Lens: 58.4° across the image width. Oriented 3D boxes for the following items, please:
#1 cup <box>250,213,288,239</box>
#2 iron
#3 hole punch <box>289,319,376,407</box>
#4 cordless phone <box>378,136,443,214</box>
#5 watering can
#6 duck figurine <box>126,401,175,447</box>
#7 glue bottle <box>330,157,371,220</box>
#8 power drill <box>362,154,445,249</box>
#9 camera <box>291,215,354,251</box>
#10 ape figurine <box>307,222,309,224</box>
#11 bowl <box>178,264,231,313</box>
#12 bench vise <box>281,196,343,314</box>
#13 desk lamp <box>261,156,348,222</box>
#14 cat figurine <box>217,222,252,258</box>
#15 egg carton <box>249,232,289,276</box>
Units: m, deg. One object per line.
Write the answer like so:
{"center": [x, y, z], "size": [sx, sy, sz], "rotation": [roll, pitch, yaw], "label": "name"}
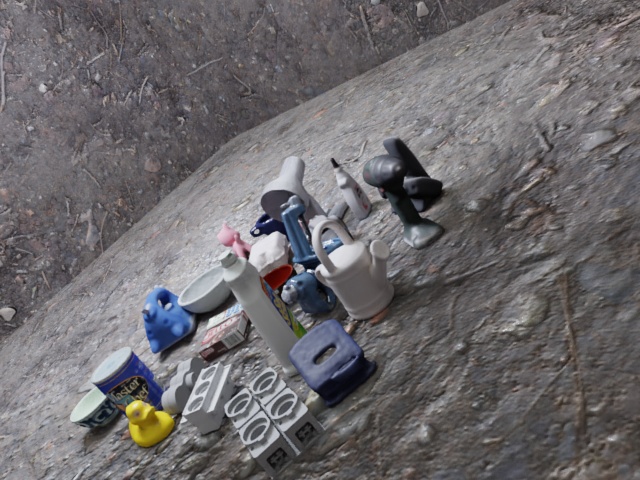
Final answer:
{"center": [-0.133, -0.026, 1.643], "size": [0.118, 0.095, 0.091], "rotation": [-37, 21, -7], "label": "cup"}
{"center": [-0.413, 0.187, 1.530], "size": [0.118, 0.142, 0.258], "rotation": [-33, 21, 4], "label": "iron"}
{"center": [0.018, 0.196, 0.934], "size": [0.109, 0.091, 0.101], "rotation": [-38, 21, -9], "label": "hole punch"}
{"center": [0.184, -0.159, 1.329], "size": [0.147, 0.185, 0.094], "rotation": [-7, 34, 51], "label": "cordless phone"}
{"center": [0.057, 0.044, 1.064], "size": [0.172, 0.194, 0.101], "rotation": [-26, 23, 21], "label": "watering can"}
{"center": [-0.352, 0.358, 1.142], "size": [0.104, 0.086, 0.077], "rotation": [-19, 26, 35], "label": "duck figurine"}
{"center": [0.073, -0.138, 1.466], "size": [0.037, 0.173, 0.078], "rotation": [-25, 23, 24], "label": "glue bottle"}
{"center": [0.166, -0.088, 1.169], "size": [0.075, 0.209, 0.229], "rotation": [-36, 21, -4], "label": "power drill"}
{"center": [0.012, 0.005, 1.348], "size": [0.143, 0.101, 0.136], "rotation": [-38, 21, -9], "label": "camera"}
{"center": [-0.025, -0.012, 1.453], "size": [0.076, 0.092, 0.078], "rotation": [-13, 30, 44], "label": "ape figurine"}
{"center": [-0.293, 0.143, 1.541], "size": [0.167, 0.075, 0.167], "rotation": [-29, 21, 13], "label": "bowl"}
{"center": [-0.019, 0.028, 1.174], "size": [0.121, 0.220, 0.207], "rotation": [-23, 24, 28], "label": "bench vise"}
{"center": [-0.046, -0.104, 1.514], "size": [0.117, 0.214, 0.203], "rotation": [-21, 25, 32], "label": "desk lamp"}
{"center": [-0.263, 0.001, 1.745], "size": [0.067, 0.118, 0.127], "rotation": [-41, 22, -17], "label": "cat figurine"}
{"center": [-0.134, 0.040, 1.534], "size": [0.107, 0.069, 0.150], "rotation": [-31, 21, 10], "label": "egg carton"}
